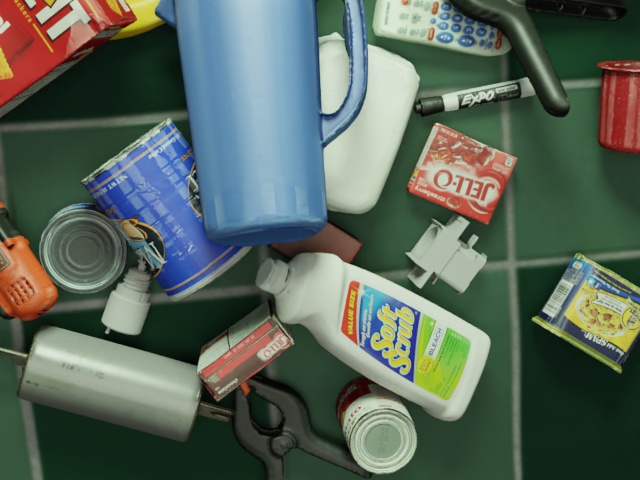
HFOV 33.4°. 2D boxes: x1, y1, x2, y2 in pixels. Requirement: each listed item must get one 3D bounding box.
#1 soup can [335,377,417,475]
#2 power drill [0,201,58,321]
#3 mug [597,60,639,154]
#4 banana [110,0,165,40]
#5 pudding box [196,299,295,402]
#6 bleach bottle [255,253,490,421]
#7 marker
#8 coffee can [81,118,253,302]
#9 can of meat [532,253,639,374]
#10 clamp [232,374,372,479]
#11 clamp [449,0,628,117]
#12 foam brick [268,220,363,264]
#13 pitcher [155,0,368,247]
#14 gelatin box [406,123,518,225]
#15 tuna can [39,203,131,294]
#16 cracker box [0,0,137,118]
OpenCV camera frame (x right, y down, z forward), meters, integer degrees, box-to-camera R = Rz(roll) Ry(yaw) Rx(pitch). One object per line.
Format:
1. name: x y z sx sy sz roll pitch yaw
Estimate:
1. soup can: 0.055 0.182 1.057 0.068 0.102 0.068 -1 100 -6
2. power drill: -0.363 0.033 0.998 0.188 0.057 0.184 -37 84 5
3. mug: 0.323 -0.131 1.046 0.117 0.093 0.081 -13 110 -40
4. banana: -0.215 -0.218 0.990 0.197 0.037 0.070 6 101 -7
5. pudding box: -0.071 0.103 1.024 0.090 0.113 0.039 -36 99 1
6. bleach bottle: 0.045 0.085 1.018 0.250 0.068 0.102 26 84 -28
7. marker: 0.152 -0.141 1.053 0.121 0.020 0.020 -11 101 -4
8. coffee can: -0.140 -0.028 0.998 0.103 0.103 0.140 -36 101 1
9. can of meat: 0.282 0.074 1.086 0.102 0.057 0.084 30 93 -11
10. clamp: -0.042 0.213 1.085 0.120 0.039 0.171 -42 96 -4
11. clamp: 0.182 -0.218 1.005 0.210 0.036 0.164 30 59 -6
12. foam brick: -0.007 0.001 1.044 0.078 0.053 0.051 32 95 -12
13. pitcher: -0.047 -0.122 0.940 0.144 0.149 0.243 0 80 -38
14. gelatin box: 0.141 -0.065 1.059 0.089 0.030 0.073 23 97 -9
15. tuna can: -0.227 0.008 1.030 0.086 0.034 0.086 -1 100 -6
16. cracker box: -0.297 -0.201 0.937 0.214 0.072 0.164 -31 100 18
